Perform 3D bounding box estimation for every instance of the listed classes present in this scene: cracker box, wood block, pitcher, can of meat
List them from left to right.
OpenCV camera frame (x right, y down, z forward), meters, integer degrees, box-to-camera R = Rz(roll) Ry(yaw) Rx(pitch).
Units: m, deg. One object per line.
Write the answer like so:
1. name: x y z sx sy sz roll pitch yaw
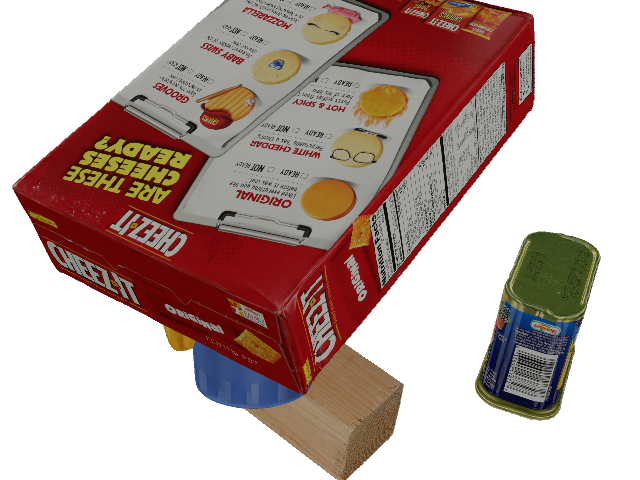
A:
1. pitcher: -0.054 0.017 0.955 0.149 0.243 0.145 -5 17 -21
2. cracker box: -0.015 -0.046 0.533 0.164 0.072 0.213 22 57 30
3. wood block: -0.024 0.147 1.130 0.206 0.090 0.090 33 49 26
4. can of meat: 0.145 0.053 0.706 0.057 0.084 0.102 17 35 13

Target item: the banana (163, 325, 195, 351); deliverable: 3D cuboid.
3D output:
1. banana: -0.107 -0.019 0.730 0.037 0.198 0.069 2 33 15
